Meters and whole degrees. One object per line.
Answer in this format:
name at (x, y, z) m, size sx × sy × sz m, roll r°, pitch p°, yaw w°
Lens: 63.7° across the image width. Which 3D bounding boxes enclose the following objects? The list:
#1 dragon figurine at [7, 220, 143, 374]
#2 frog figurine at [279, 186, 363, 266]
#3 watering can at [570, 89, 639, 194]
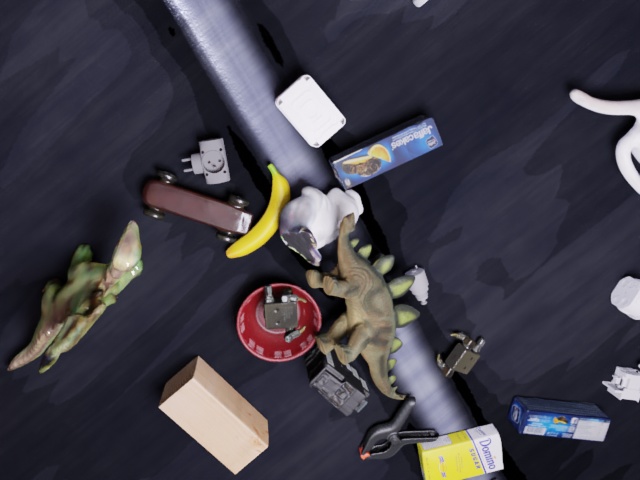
dragon figurine at (-0.424, 0.127, 0.864) m, size 0.121 × 0.245 × 0.409 m, roll 39°, pitch 94°, yaw -19°
frog figurine at (0.003, -0.048, 0.952) m, size 0.162 × 0.123 × 0.134 m, roll -53°, pitch 136°, yaw -27°
watering can at (0.650, -0.219, 0.982) m, size 0.345 × 0.105 × 0.224 m, roll 44°, pitch 94°, yaw -13°
